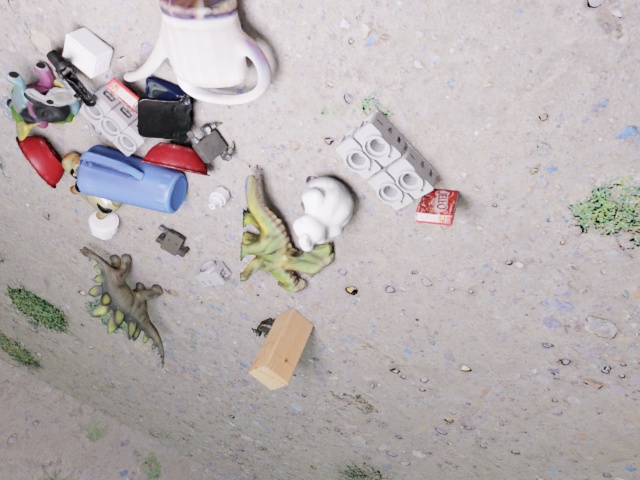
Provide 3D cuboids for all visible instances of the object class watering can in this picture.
[{"bbox_3d":[-0.257,-0.370,0.992,0.348,0.106,0.219,12,134,16],"label":"watering can"}]

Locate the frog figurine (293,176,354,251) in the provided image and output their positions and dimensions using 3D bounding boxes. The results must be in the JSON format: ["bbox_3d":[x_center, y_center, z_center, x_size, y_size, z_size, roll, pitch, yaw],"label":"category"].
[{"bbox_3d":[0.003,-0.056,1.121,0.122,0.163,0.134,-2,130,26],"label":"frog figurine"}]

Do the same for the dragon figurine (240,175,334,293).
[{"bbox_3d":[-0.083,0.010,1.298,0.243,0.125,0.400,8,138,-5],"label":"dragon figurine"}]
